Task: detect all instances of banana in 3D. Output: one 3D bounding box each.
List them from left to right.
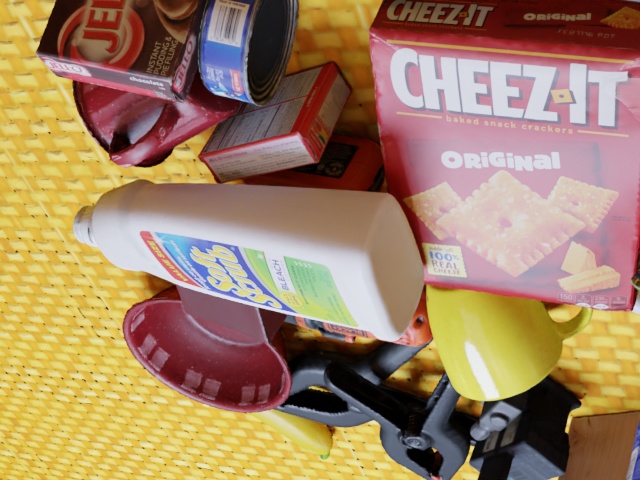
[{"bbox_3d":[-0.058,0.161,1.037,0.197,0.037,0.070,35,140,-13],"label":"banana"}]

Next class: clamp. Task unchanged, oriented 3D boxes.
[{"bbox_3d":[0.047,0.140,0.959,0.210,0.036,0.164,-13,129,33],"label":"clamp"},{"bbox_3d":[0.072,0.154,0.910,0.120,0.039,0.171,8,138,22],"label":"clamp"}]

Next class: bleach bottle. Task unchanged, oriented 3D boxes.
[{"bbox_3d":[-0.061,0.006,0.736,0.251,0.068,0.102,6,142,28],"label":"bleach bottle"}]

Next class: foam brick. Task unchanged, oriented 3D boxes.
[{"bbox_3d":[-0.063,0.033,0.803,0.078,0.051,0.053,18,143,24],"label":"foam brick"}]

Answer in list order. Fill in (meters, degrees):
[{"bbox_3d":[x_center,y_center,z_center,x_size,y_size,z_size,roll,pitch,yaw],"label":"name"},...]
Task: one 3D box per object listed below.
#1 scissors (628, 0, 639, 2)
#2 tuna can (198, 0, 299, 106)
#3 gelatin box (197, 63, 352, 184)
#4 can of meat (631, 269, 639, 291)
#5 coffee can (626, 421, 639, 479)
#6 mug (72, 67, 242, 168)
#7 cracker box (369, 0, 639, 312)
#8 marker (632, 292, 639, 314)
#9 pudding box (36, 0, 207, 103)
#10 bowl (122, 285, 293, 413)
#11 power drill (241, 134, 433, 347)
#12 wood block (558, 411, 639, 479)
[{"bbox_3d":[0.091,-0.171,0.575,0.202,0.016,0.096,5,118,25],"label":"scissors"},{"bbox_3d":[-0.044,-0.129,0.662,0.034,0.086,0.086,15,140,14],"label":"tuna can"},{"bbox_3d":[-0.030,-0.078,0.723,0.089,0.073,0.030,-11,130,35],"label":"gelatin box"},{"bbox_3d":[0.254,0.029,0.651,0.102,0.057,0.084,42,95,-6],"label":"can of meat"},{"bbox_3d":[0.276,0.157,0.762,0.103,0.140,0.103,18,153,9],"label":"coffee can"},{"bbox_3d":[-0.107,-0.097,0.711,0.082,0.117,0.093,-22,126,36],"label":"mug"},{"bbox_3d":[0.125,-0.055,0.670,0.164,0.072,0.214,8,138,19],"label":"cracker box"},{"bbox_3d":[0.256,0.053,0.766,0.121,0.020,0.020,18,141,8],"label":"marker"},{"bbox_3d":[-0.111,-0.147,0.654,0.090,0.113,0.039,13,164,12],"label":"pudding box"},{"bbox_3d":[-0.092,0.086,0.955,0.162,0.055,0.162,14,140,12],"label":"bowl"},{"bbox_3d":[-0.005,0.001,0.815,0.185,0.057,0.187,9,140,23],"label":"power drill"},{"bbox_3d":[0.239,0.247,0.846,0.091,0.206,0.090,-16,127,39],"label":"wood block"}]
